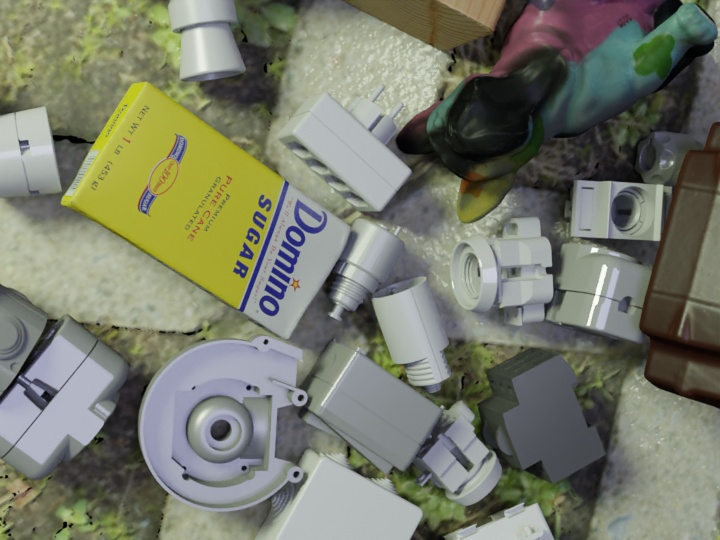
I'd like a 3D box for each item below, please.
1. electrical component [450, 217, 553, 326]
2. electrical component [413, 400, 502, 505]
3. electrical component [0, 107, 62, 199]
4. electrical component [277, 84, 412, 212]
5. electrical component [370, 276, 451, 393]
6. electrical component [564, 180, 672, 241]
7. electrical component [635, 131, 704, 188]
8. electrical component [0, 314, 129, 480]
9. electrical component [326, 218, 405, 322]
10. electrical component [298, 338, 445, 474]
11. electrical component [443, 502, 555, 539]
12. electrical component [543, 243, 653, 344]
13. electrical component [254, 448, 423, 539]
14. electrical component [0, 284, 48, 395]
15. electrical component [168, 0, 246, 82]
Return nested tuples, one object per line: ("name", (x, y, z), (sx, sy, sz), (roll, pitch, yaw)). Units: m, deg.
("electrical component", (0.102, 0.002, 0.788), (0.057, 0.058, 0.078), (-5, 94, -21))
("electrical component", (0.071, 0.139, 0.789), (0.066, 0.048, 0.055), (-46, 103, -15))
("electrical component", (-0.218, -0.073, 0.680), (0.047, 0.055, 0.055), (-11, 96, -14))
("electrical component", (0.000, -0.095, 0.754), (0.083, 0.047, 0.075), (41, 80, -16))
("electrical component", (0.041, 0.050, 0.777), (0.043, 0.043, 0.081), (-22, 99, -16))
("electrical component", (0.191, -0.045, 0.811), (0.081, 0.064, 0.042), (3, 93, -18))
("electrical component", (0.251, -0.085, 0.840), (0.062, 0.043, 0.043), (4, 91, -20))
("electrical component", (-0.196, 0.084, 0.694), (0.059, 0.054, 0.095), (41, 80, -16))
("electrical component", (0.000, 0.000, 0.762), (0.040, 0.040, 0.078), (31, 83, -17))
("electrical component", (0.008, 0.101, 0.759), (0.096, 0.062, 0.061), (36, 82, -17))
("electrical component", (0.086, 0.220, 0.788), (0.121, 0.078, 0.063), (-20, 77, -16))
("electrical component", (0.172, 0.016, 0.791), (0.054, 0.095, 0.059), (16, 87, -19))
("electrical component", (-0.018, 0.184, 0.761), (0.100, 0.048, 0.099), (32, 83, -17))
("electrical component", (-0.236, 0.044, 0.666), (0.051, 0.080, 0.080), (37, 81, -22))
("electrical component", (-0.103, -0.157, 0.719), (0.045, 0.045, 0.055), (-11, 96, -18))
